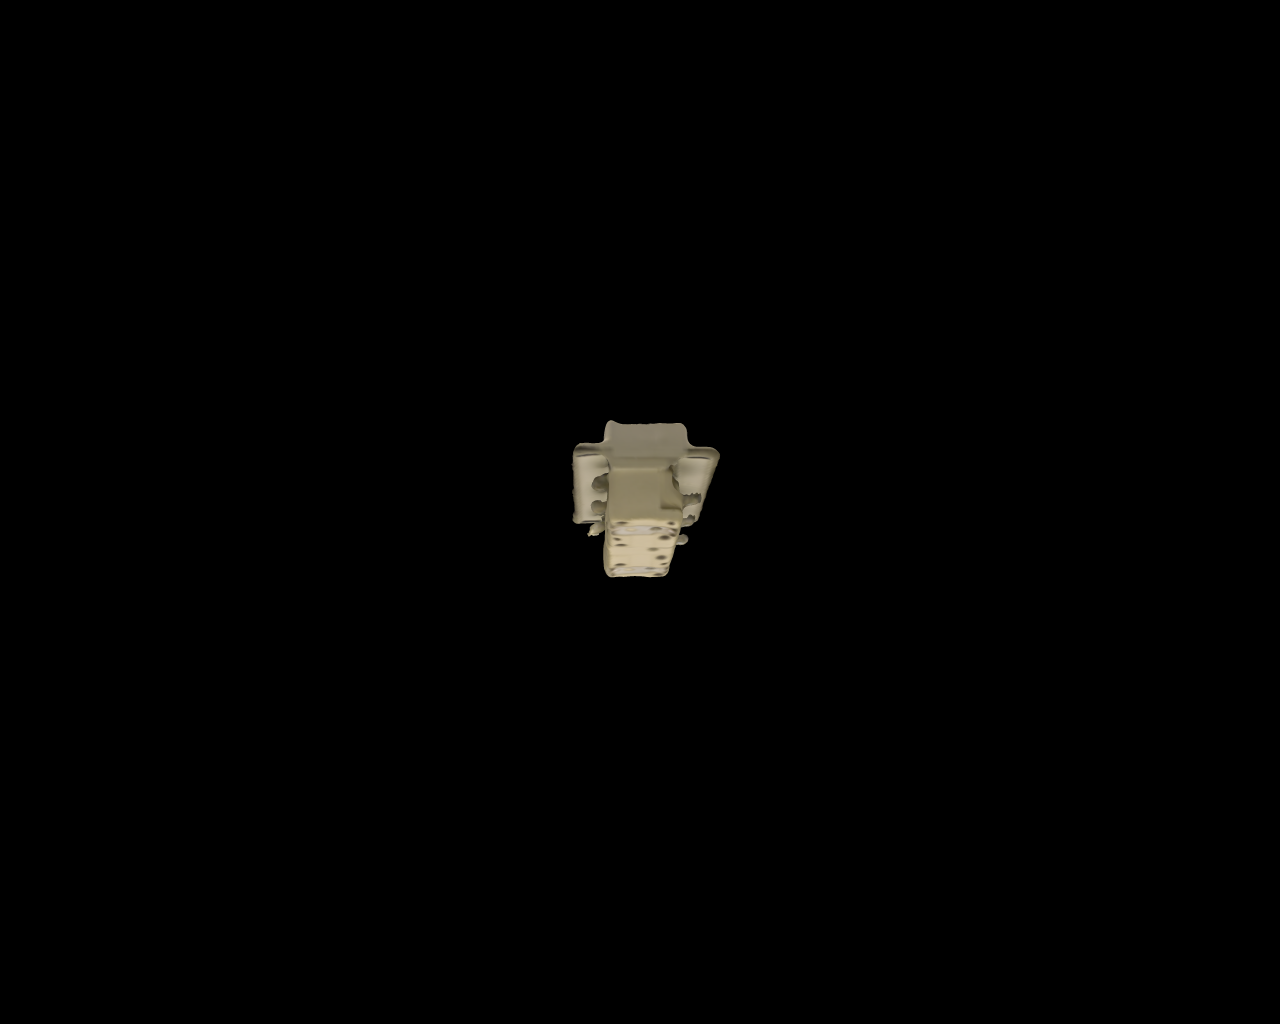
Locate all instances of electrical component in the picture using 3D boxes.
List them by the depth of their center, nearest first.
[{"bbox_3d":[0.001,-0.003,0.650,0.079,0.063,0.121,1,-19,-3],"label":"electrical component"}]
